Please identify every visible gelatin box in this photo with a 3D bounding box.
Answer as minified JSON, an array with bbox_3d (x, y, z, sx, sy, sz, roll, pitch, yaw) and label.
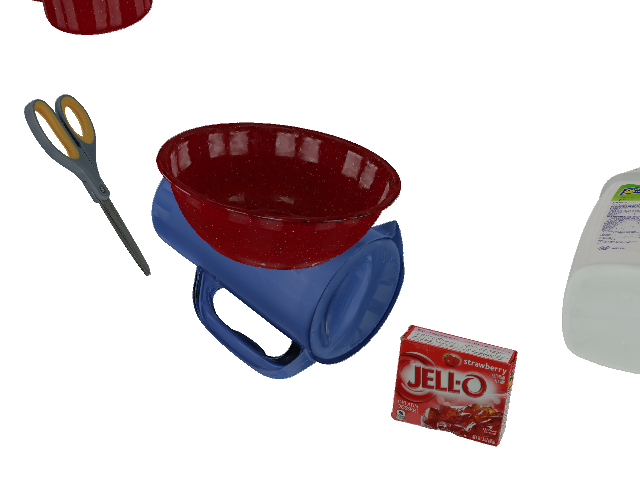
[{"bbox_3d":[0.103,0.113,0.831,0.089,0.073,0.030,13,23,18],"label":"gelatin box"}]

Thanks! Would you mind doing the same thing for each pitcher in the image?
[{"bbox_3d":[-0.055,0.014,1.026,0.243,0.145,0.148,31,32,32],"label":"pitcher"}]

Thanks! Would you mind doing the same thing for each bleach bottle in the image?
[{"bbox_3d":[0.222,0.002,0.685,0.103,0.068,0.250,9,23,19],"label":"bleach bottle"}]

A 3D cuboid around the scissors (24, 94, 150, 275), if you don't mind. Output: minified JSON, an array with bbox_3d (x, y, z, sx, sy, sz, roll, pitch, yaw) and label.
[{"bbox_3d":[-0.220,-0.064,1.064,0.016,0.201,0.096,-24,27,24],"label":"scissors"}]

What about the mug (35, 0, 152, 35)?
[{"bbox_3d":[-0.182,-0.204,0.788,0.117,0.081,0.093,-3,37,2],"label":"mug"}]

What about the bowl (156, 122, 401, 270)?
[{"bbox_3d":[-0.029,-0.025,0.711,0.162,0.055,0.162,6,25,-3],"label":"bowl"}]
